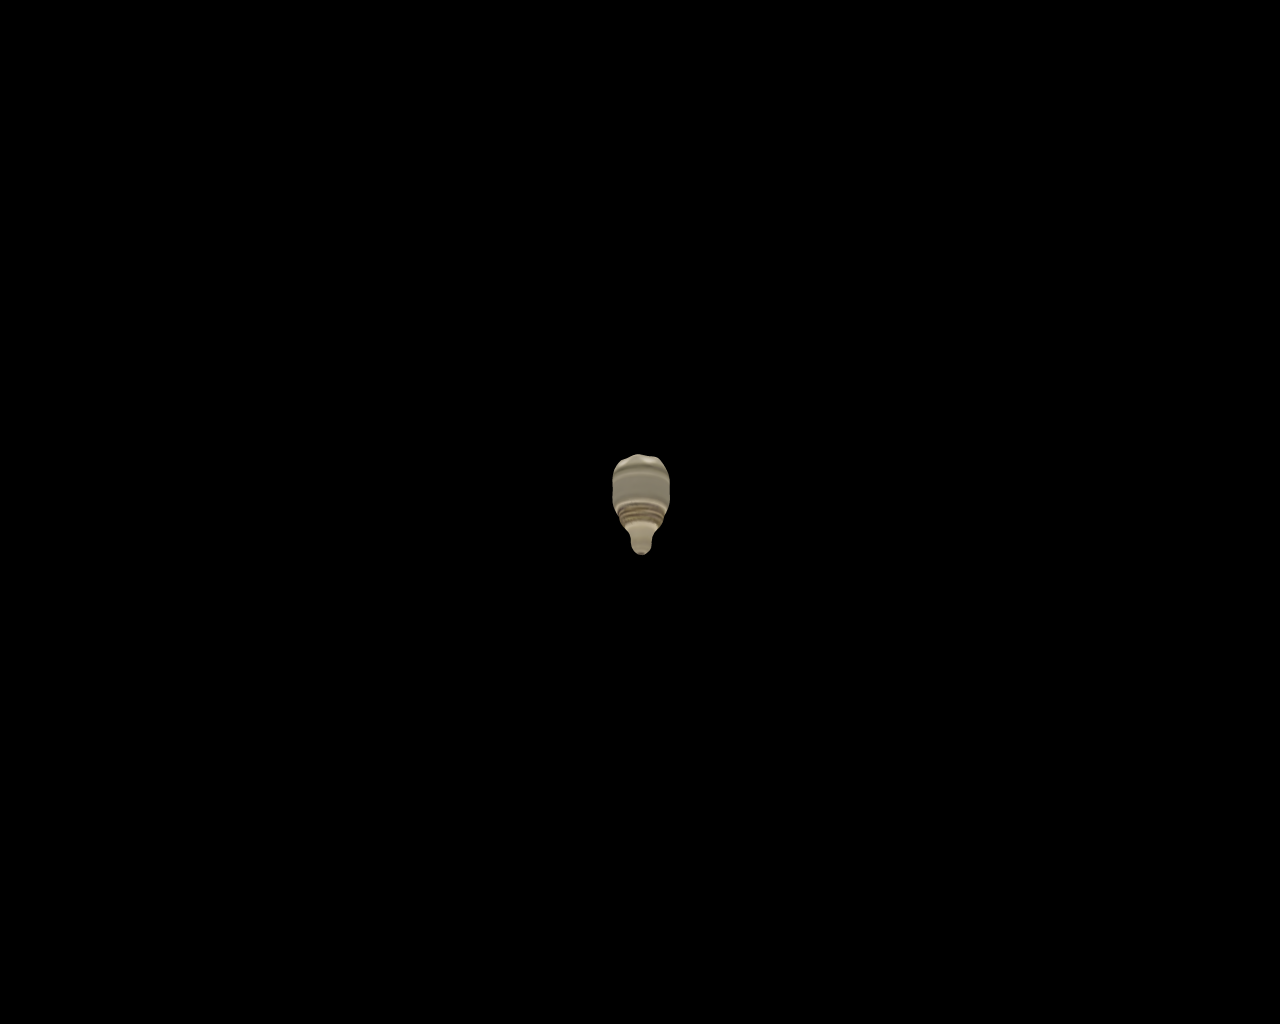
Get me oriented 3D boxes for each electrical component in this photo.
[{"bbox_3d":[0.001,-0.003,0.650,0.035,0.061,0.035,0,-24,0],"label":"electrical component"}]
